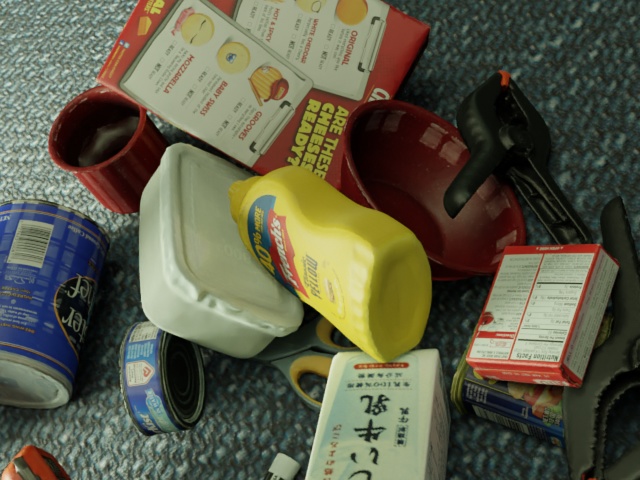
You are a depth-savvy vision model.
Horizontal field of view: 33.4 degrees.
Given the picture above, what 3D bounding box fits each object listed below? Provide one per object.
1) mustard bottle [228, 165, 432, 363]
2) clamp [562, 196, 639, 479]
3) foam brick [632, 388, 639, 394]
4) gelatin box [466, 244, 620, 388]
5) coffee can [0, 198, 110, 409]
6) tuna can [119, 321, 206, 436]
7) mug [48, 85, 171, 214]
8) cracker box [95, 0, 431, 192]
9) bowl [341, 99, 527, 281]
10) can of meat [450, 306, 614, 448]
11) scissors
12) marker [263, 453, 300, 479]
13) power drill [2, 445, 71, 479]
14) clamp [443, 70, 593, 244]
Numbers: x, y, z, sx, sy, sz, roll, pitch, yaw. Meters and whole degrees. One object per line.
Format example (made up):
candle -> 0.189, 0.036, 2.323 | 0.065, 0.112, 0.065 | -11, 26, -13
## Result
mustard bottle -> -0.005, 0.001, 0.739 | 0.058, 0.096, 0.192 | -28, 39, -26
clamp -> 0.201, 0.068, 0.649 | 0.165, 0.036, 0.210 | 28, 76, 43
foam brick -> 0.238, 0.066, 0.692 | 0.053, 0.051, 0.078 | 30, 74, 35
gelatin box -> 0.140, 0.047, 0.671 | 0.073, 0.030, 0.089 | -3, 57, 48
coffee can -> -0.235, 0.052, 0.862 | 0.103, 0.102, 0.140 | -4, 58, 20
tuna can -> -0.115, 0.101, 0.793 | 0.034, 0.086, 0.086 | -10, 56, 14
mug -> -0.186, -0.079, 0.938 | 0.117, 0.081, 0.093 | 20, 69, 31
cracker box -> -0.043, -0.142, 0.850 | 0.214, 0.072, 0.164 | 29, 94, 5
bowl -> 0.072, -0.026, 0.783 | 0.055, 0.161, 0.162 | -48, 42, 39
can of meat -> 0.148, 0.081, 0.717 | 0.084, 0.057, 0.102 | 18, 68, 27
scissors -> -0.032, 0.071, 0.822 | 0.202, 0.016, 0.096 | 24, 69, 33
marker -> -0.051, 0.205, 0.742 | 0.020, 0.020, 0.121 | 19, 68, 31
power drill -> -0.253, 0.223, 0.737 | 0.187, 0.184, 0.057 | -38, 84, -15
clamp -> 0.132, -0.063, 0.793 | 0.039, 0.120, 0.171 | -49, 38, 37
